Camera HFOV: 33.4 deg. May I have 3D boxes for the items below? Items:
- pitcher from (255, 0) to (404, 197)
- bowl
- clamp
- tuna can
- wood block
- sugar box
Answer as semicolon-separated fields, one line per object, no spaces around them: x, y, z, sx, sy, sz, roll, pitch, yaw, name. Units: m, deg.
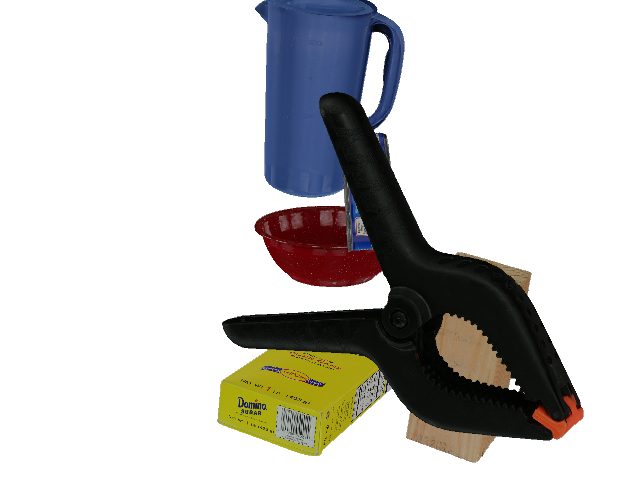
0.002;-0.179;1.319;0.144;0.243;0.149;-9;28;-28;pitcher
0.012;0.009;1.111;0.162;0.055;0.162;0;16;0;bowl
0.049;0.028;0.566;0.210;0.165;0.036;29;24;26;clamp
0.034;-0.035;0.775;0.034;0.086;0.086;-4;0;1;tuna can
0.167;0.131;1.208;0.090;0.206;0.090;17;22;23;wood block
-0.001;0.117;0.903;0.093;0.048;0.176;15;23;23;sugar box
